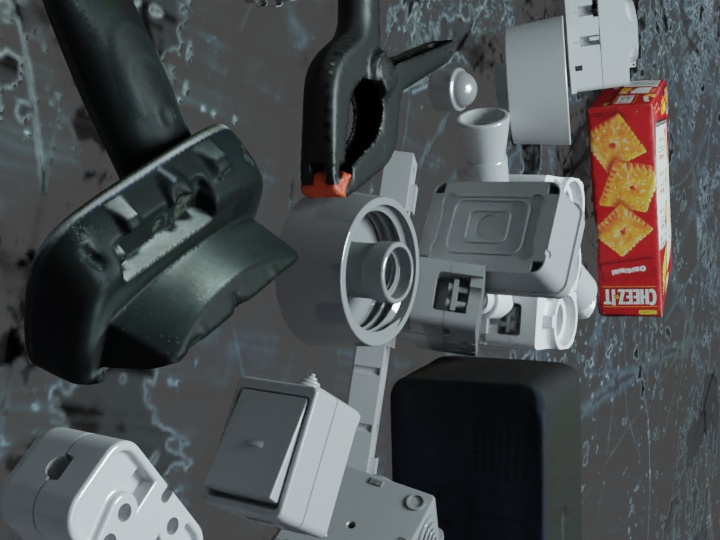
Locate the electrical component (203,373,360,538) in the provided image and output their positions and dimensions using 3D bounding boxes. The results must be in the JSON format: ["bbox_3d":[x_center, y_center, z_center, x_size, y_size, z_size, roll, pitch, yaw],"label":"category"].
[{"bbox_3d":[-0.047,0.105,0.652,0.061,0.062,0.096,40,60,-51],"label":"electrical component"}]

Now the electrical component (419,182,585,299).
[{"bbox_3d":[0.110,-0.023,0.836,0.057,0.113,0.078,37,63,-50],"label":"electrical component"}]

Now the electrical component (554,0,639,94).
[{"bbox_3d":[0.208,-0.264,0.968,0.105,0.060,0.186,-79,161,-69],"label":"electrical component"}]

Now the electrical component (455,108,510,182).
[{"bbox_3d":[0.103,-0.095,0.884,0.044,0.044,0.065,-43,133,-47],"label":"electrical component"}]

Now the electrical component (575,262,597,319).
[{"bbox_3d":[0.210,0.018,1.060,0.081,0.043,0.043,39,61,-53],"label":"electrical component"}]

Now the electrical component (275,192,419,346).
[{"bbox_3d":[0.000,0.000,0.714,0.108,0.060,0.108,-11,103,-57],"label":"electrical component"}]

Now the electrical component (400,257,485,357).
[{"bbox_3d":[0.062,0.028,0.799,0.089,0.056,0.050,70,29,-72],"label":"electrical component"}]

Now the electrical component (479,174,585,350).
[{"bbox_3d":[0.158,-0.007,0.959,0.089,0.062,0.150,0,93,-57],"label":"electrical component"}]

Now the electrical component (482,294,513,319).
[{"bbox_3d":[0.102,0.025,0.901,0.061,0.035,0.035,-1,95,-55],"label":"electrical component"}]

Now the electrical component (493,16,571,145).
[{"bbox_3d":[0.145,-0.158,0.913,0.108,0.060,0.108,-4,90,-79],"label":"electrical component"}]

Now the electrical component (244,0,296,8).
[{"bbox_3d":[-0.050,-0.192,0.632,0.081,0.042,0.063,-47,135,-44],"label":"electrical component"}]

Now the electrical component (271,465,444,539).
[{"bbox_3d":[-0.003,0.178,0.698,0.099,0.100,0.048,-55,149,-39],"label":"electrical component"}]

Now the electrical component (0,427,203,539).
[{"bbox_3d":[-0.129,0.124,0.529,0.053,0.059,0.095,-59,139,-35],"label":"electrical component"}]
